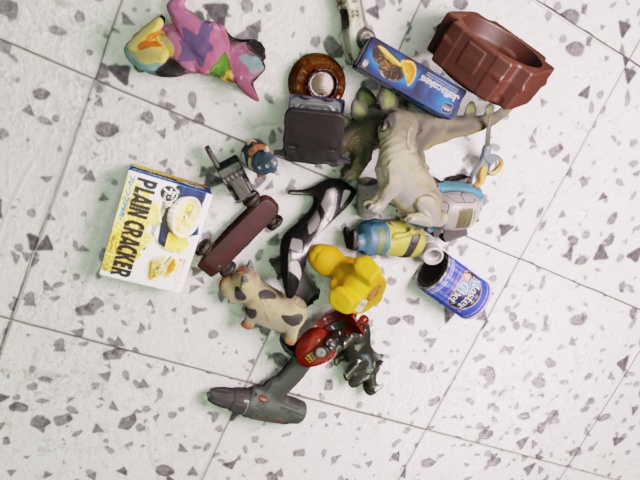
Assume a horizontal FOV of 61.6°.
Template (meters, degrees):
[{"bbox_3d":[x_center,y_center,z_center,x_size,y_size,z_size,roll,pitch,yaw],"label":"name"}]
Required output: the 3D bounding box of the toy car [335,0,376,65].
[{"bbox_3d":[0.056,-0.423,0.988,0.056,0.074,0.201,-18,112,-9],"label":"toy car"}]

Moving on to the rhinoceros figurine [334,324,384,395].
[{"bbox_3d":[0.092,0.273,1.238,0.112,0.073,0.190,-19,110,-19],"label":"rhinoceros figurine"}]

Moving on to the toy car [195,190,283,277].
[{"bbox_3d":[-0.165,-0.011,1.084,0.202,0.053,0.089,-46,123,0],"label":"toy car"}]

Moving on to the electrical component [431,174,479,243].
[{"bbox_3d":[0.281,-0.066,1.173,0.115,0.058,0.134,-19,111,-5],"label":"electrical component"}]

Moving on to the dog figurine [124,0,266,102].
[{"bbox_3d":[-0.204,-0.314,0.946,0.191,0.109,0.219,-44,115,3],"label":"dog figurine"}]

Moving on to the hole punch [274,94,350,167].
[{"bbox_3d":[-0.010,-0.204,0.986,0.142,0.092,0.115,5,130,-3],"label":"hole punch"}]

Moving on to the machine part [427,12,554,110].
[{"bbox_3d":[0.315,-0.333,0.998,0.201,0.201,0.087,-28,155,-46],"label":"machine part"}]

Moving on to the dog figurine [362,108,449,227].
[{"bbox_3d":[0.174,-0.131,0.984,0.172,0.121,0.190,15,99,-13],"label":"dog figurine"}]

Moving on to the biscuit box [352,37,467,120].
[{"bbox_3d":[0.162,-0.290,0.973,0.202,0.059,0.062,25,102,-13],"label":"biscuit box"}]

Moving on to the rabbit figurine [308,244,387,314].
[{"bbox_3d":[0.055,0.064,1.122,0.121,0.173,0.162,-61,155,11],"label":"rabbit figurine"}]

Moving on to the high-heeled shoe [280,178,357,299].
[{"bbox_3d":[-0.002,-0.003,1.096,0.145,0.086,0.248,3,93,-14],"label":"high-heeled shoe"}]

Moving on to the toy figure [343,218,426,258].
[{"bbox_3d":[0.140,-0.002,1.149,0.180,0.082,0.089,-6,129,-19],"label":"toy figure"}]

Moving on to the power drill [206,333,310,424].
[{"bbox_3d":[-0.108,0.313,1.195,0.232,0.086,0.207,28,96,-22],"label":"power drill"}]

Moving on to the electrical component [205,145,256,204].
[{"bbox_3d":[-0.172,-0.135,1.031,0.048,0.075,0.119,-28,109,-3],"label":"electrical component"}]

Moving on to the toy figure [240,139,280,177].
[{"bbox_3d":[-0.112,-0.148,0.996,0.064,0.155,0.058,38,94,-23],"label":"toy figure"}]

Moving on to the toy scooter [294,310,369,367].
[{"bbox_3d":[0.033,0.196,1.127,0.184,0.135,0.075,-40,101,-32],"label":"toy scooter"}]

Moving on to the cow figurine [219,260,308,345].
[{"bbox_3d":[-0.118,0.125,1.114,0.195,0.085,0.127,23,118,-3],"label":"cow figurine"}]

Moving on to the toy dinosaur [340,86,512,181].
[{"bbox_3d":[0.181,-0.221,1.070,0.472,0.105,0.198,-5,109,-11],"label":"toy dinosaur"}]

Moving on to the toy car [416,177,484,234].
[{"bbox_3d":[0.263,-0.060,1.080,0.162,0.103,0.109,2,117,-14],"label":"toy car"}]

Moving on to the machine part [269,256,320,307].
[{"bbox_3d":[-0.045,0.080,1.154,0.084,0.039,0.138,-32,111,-7],"label":"machine part"}]
